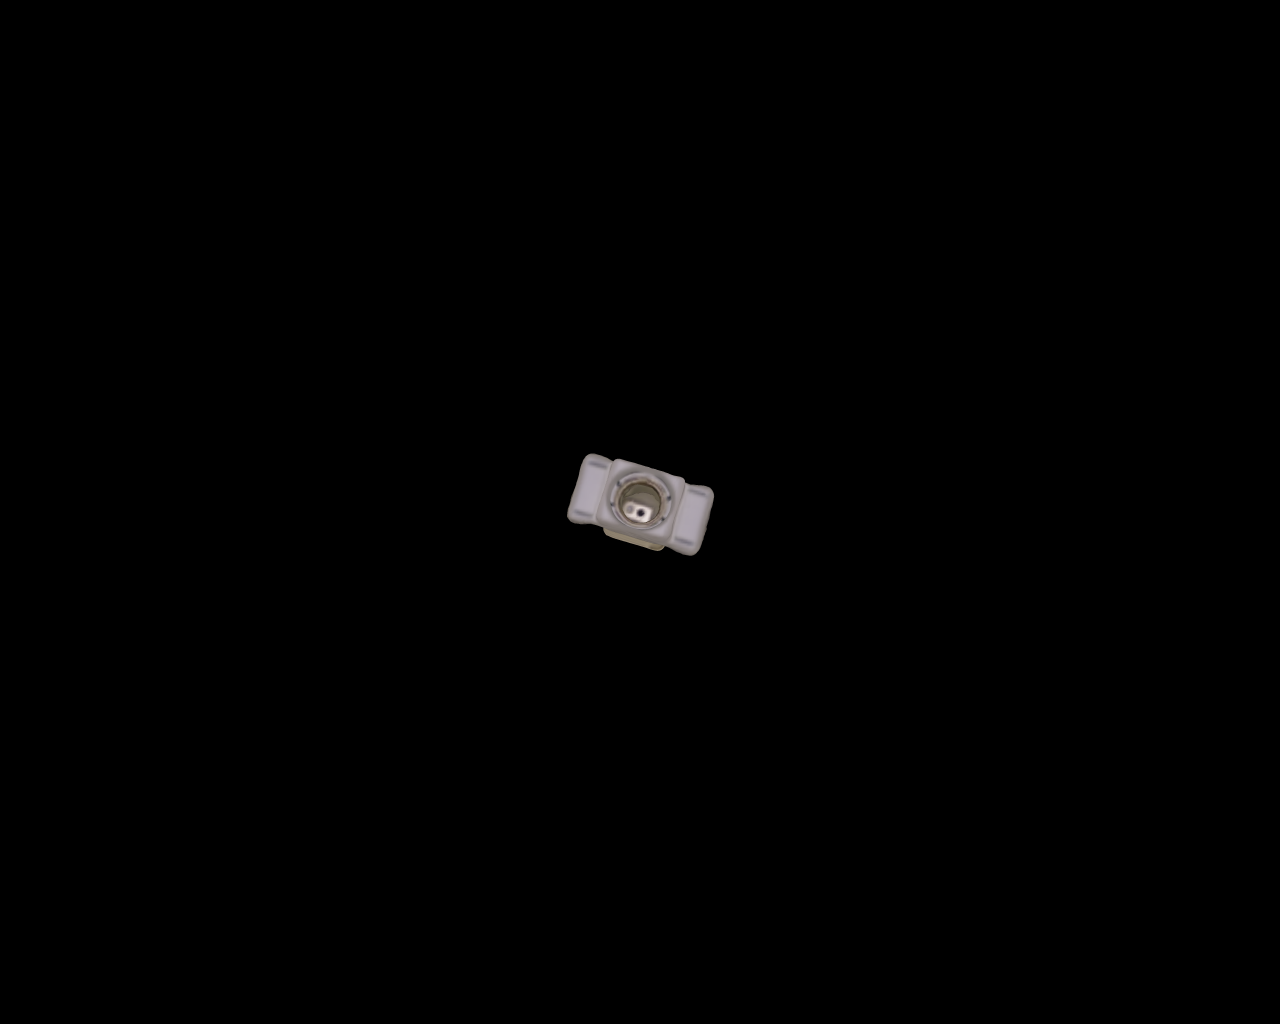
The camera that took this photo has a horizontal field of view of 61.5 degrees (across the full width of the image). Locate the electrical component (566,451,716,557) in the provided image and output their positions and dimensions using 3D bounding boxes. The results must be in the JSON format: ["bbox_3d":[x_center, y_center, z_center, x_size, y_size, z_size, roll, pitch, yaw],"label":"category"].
[{"bbox_3d":[0.001,-0.003,0.650,0.081,0.042,0.063,18,-11,4],"label":"electrical component"}]
